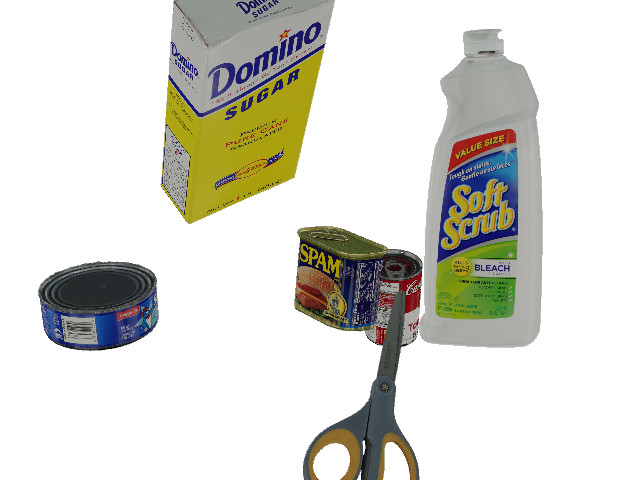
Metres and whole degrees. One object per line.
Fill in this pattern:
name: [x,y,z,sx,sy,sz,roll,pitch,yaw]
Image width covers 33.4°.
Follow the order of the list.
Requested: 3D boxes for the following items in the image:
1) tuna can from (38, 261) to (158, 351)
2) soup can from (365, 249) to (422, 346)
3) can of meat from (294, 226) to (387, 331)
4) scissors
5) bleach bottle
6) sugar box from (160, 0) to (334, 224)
tuna can: [-0.163,0.048,0.788,0.086,0.034,0.086,-1,23,0]
soup can: [0.088,0.071,1.298,0.068,0.102,0.068,0,30,0]
can of meat: [0.018,0.039,1.092,0.057,0.084,0.102,-7,19,-37]
scissors: [0.031,0.123,0.833,0.096,0.202,0.016,1,-35,-9]
bleach bottle: [0.127,-0.042,0.861,0.103,0.251,0.068,1,15,20]
sugar box: [-0.050,-0.091,0.685,0.093,0.048,0.176,-27,-23,-25]
